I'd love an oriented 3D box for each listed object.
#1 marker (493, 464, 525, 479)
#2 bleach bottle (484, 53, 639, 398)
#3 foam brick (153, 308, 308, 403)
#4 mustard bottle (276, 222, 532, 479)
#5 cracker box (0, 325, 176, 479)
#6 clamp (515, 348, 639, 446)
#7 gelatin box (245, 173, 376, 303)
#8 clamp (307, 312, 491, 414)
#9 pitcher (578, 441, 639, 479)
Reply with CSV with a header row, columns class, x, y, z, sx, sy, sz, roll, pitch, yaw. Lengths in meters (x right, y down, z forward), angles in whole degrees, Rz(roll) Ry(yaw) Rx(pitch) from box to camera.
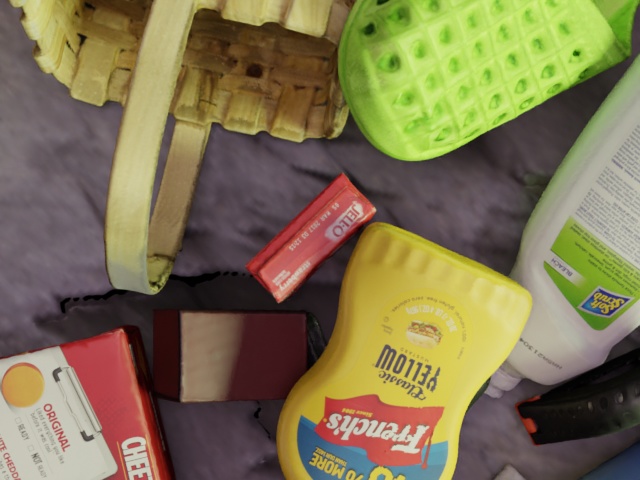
class,x,y,z,sx,sy,sz,roll,pitch,yaw
marker,0.077,0.182,0.631,0.020,0.020,0.121,45,89,2
bleach bottle,0.158,-0.012,0.577,0.102,0.068,0.251,40,117,6
foam brick,-0.051,0.065,0.607,0.078,0.053,0.051,2,85,-25
mustard bottle,0.031,0.094,0.567,0.096,0.058,0.192,24,95,-3
cracker box,-0.191,0.152,0.610,0.213,0.072,0.164,-14,89,-1
clamp,0.207,0.066,0.587,0.210,0.164,0.036,-29,85,38
gelatin box,-0.004,0.001,0.603,0.073,0.089,0.030,-43,89,-1
clamp,0.036,0.130,0.615,0.120,0.039,0.171,2,91,27
pitcher,0.222,0.163,0.586,0.243,0.149,0.145,-34,73,-4
